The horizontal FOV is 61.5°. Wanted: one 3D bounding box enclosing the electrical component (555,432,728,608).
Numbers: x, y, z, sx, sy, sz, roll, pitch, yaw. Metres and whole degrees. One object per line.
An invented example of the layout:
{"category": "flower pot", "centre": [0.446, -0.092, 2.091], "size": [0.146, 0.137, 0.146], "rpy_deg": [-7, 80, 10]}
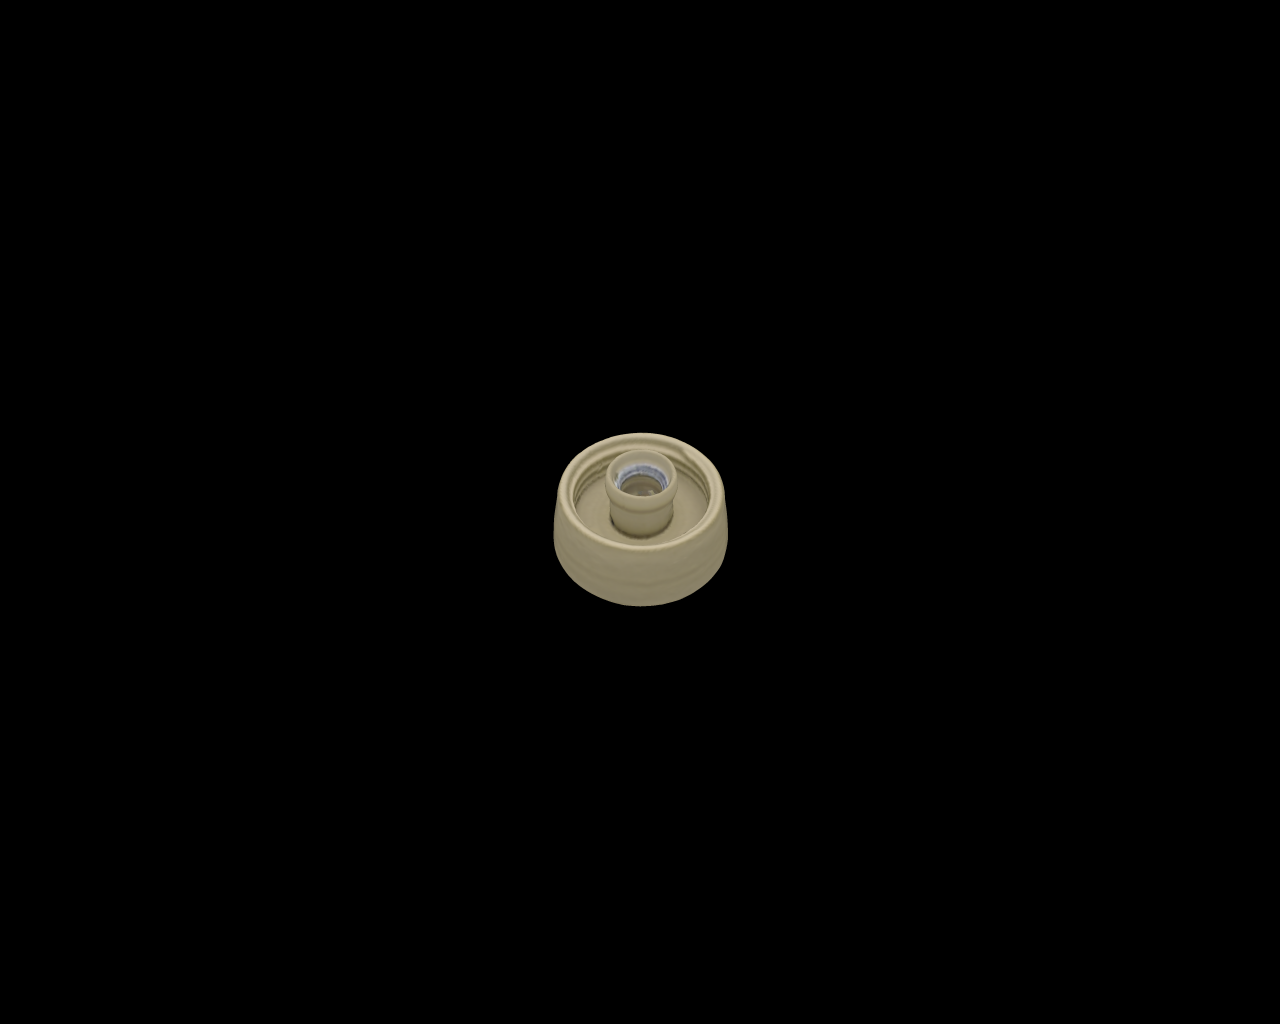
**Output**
{"category": "electrical component", "centre": [0.001, -0.003, 0.650], "size": [0.108, 0.108, 0.060], "rpy_deg": [0, -43, 0]}
